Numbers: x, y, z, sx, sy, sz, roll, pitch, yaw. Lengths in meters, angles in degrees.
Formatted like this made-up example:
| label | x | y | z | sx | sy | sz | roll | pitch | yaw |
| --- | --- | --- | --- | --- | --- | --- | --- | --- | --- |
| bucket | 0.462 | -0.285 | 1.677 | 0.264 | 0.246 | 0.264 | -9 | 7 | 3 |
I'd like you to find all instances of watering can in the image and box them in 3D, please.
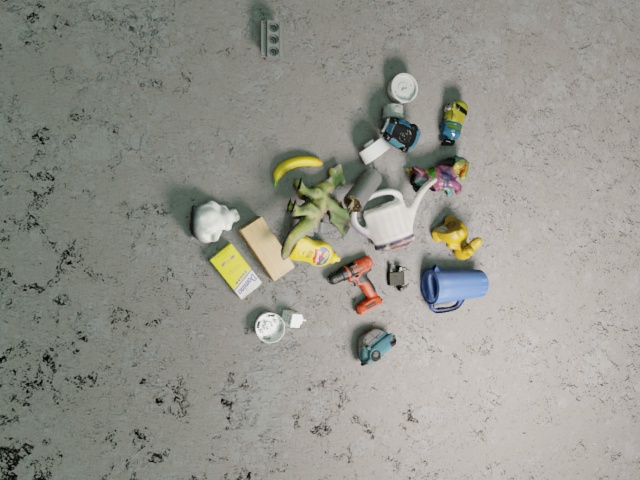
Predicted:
| label | x | y | z | sx | sy | sz | roll | pitch | yaw |
| --- | --- | --- | --- | --- | --- | --- | --- | --- | --- |
| watering can | 0.287 | -0.087 | 1.879 | 0.347 | 0.104 | 0.223 | -18 | 96 | 2 |

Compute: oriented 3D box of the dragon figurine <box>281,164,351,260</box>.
| label | x | y | z | sx | sy | sz | roll | pitch | yaw |
| --- | --- | --- | --- | --- | --- | --- | --- | --- | --- |
| dragon figurine | 0.005 | -0.089 | 1.770 | 0.242 | 0.120 | 0.418 | 20 | 66 | -19 |

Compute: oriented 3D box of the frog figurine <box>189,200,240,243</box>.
| label | x | y | z | sx | sy | sz | roll | pitch | yaw |
| --- | --- | --- | --- | --- | --- | --- | --- | --- | --- |
| frog figurine | -0.344 | -0.061 | 1.690 | 0.159 | 0.121 | 0.139 | -3 | 74 | -6 |
